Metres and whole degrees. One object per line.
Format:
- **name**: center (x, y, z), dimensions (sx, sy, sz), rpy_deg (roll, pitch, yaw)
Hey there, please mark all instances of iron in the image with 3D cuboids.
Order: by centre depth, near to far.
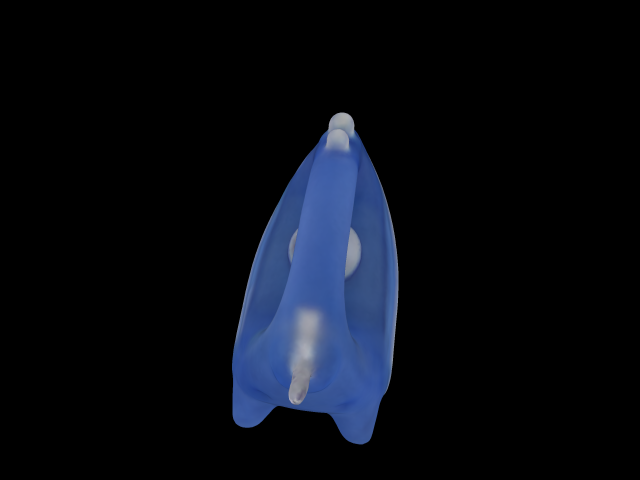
- **iron**: center (0.004, 0.001, 0.400), dimensions (0.118, 0.141, 0.258), rpy_deg (7, 70, 3)
